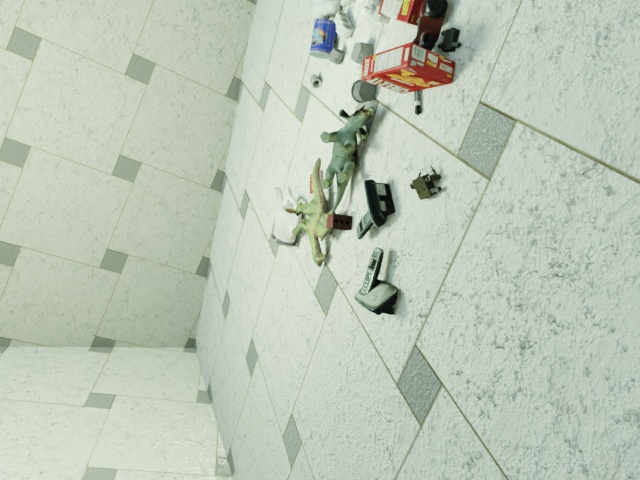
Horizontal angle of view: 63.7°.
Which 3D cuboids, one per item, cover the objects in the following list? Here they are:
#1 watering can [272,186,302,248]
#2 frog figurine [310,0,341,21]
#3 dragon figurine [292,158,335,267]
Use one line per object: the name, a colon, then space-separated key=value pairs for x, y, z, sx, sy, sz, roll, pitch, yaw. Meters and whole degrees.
watering can: x=-0.158 y=-0.103 z=2.328 sx=0.353 sy=0.104 sz=0.221 roll=-133 pitch=53 yaw=-59
frog figurine: x=0.022 y=-0.981 z=2.166 sx=0.136 sy=0.122 sz=0.162 roll=-54 pitch=21 yaw=15
dragon figurine: x=0.006 y=-0.100 z=1.981 sx=0.245 sy=0.122 sz=0.406 roll=27 pitch=111 yaw=57
